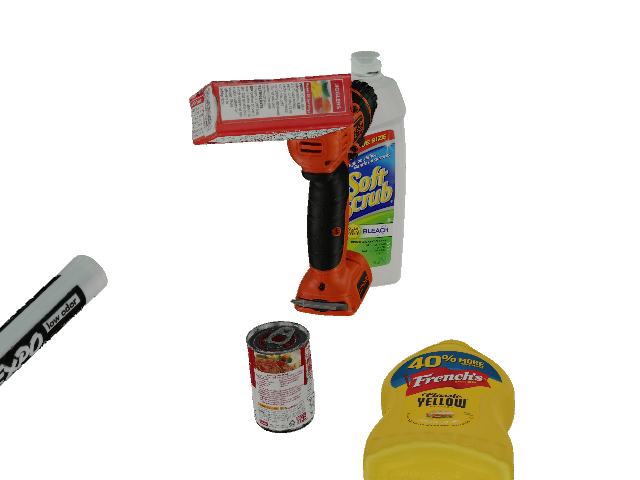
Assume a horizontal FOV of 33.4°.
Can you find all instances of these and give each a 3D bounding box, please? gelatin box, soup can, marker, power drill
[{"bbox_3d":[-0.029,-0.070,0.576,0.073,0.030,0.089,-5,3,-14],"label":"gelatin box"},{"bbox_3d":[-0.042,0.147,1.153,0.068,0.102,0.068,-3,24,1],"label":"soup can"},{"bbox_3d":[-0.133,0.049,0.441,0.020,0.020,0.121,0,36,39],"label":"marker"},{"bbox_3d":[0.015,-0.041,0.943,0.057,0.188,0.184,4,20,16],"label":"power drill"}]

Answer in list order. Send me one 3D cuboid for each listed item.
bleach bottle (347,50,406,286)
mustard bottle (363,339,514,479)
[{"bbox_3d":[0.039,-0.074,1.133,0.102,0.251,0.068,-3,25,-4],"label":"bleach bottle"},{"bbox_3d":[0.090,0.121,0.759,0.096,0.058,0.191,-1,19,11],"label":"mustard bottle"}]
